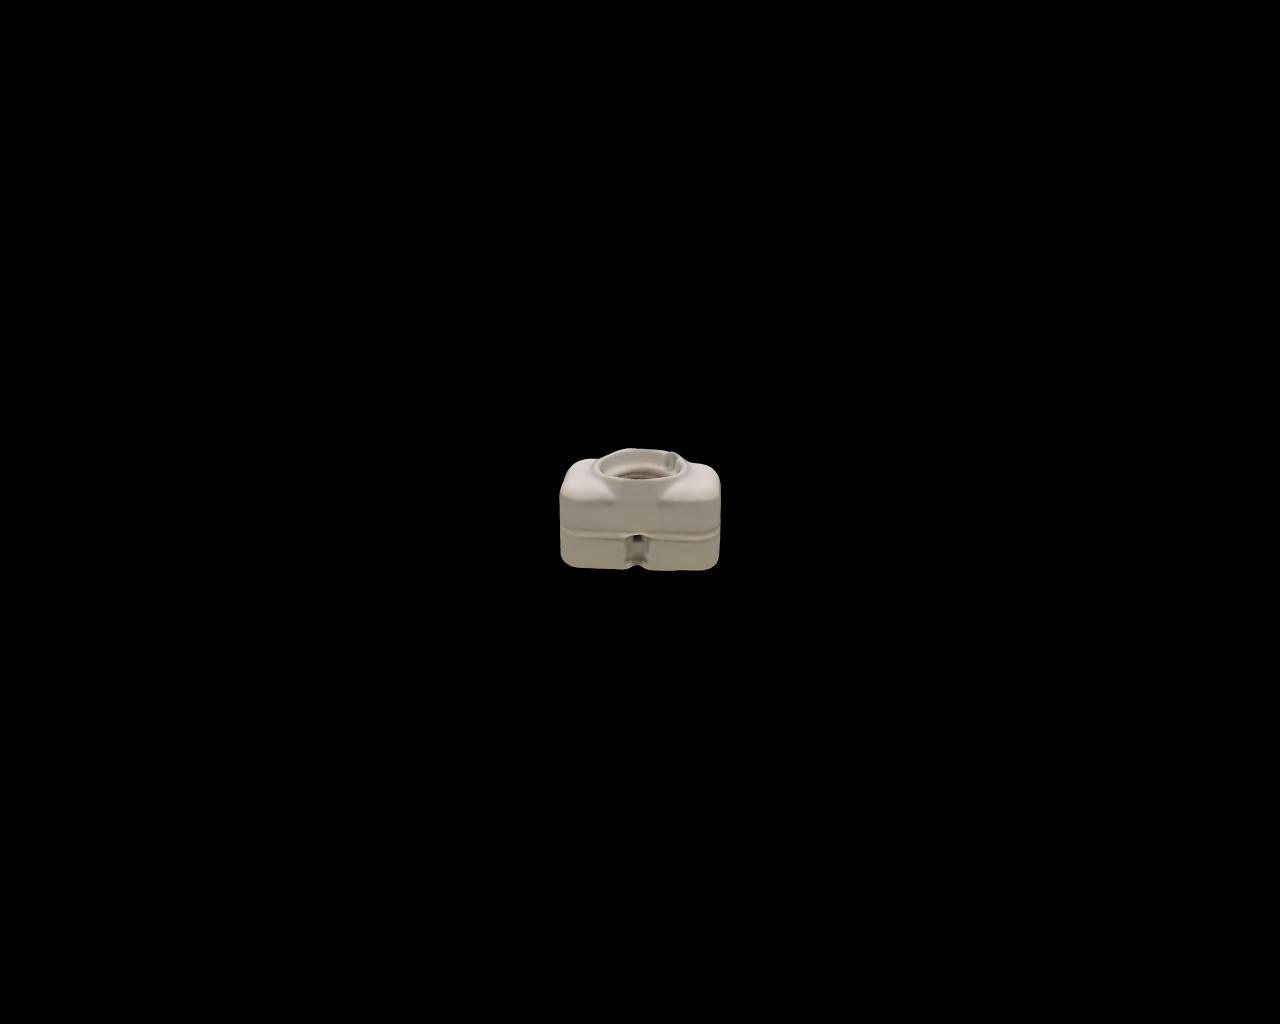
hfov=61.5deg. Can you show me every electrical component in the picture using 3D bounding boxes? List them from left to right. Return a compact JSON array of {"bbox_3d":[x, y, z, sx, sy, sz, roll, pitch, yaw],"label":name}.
[{"bbox_3d":[0.001,-0.003,0.650,0.095,0.059,0.054,2,24,5],"label":"electrical component"}]
